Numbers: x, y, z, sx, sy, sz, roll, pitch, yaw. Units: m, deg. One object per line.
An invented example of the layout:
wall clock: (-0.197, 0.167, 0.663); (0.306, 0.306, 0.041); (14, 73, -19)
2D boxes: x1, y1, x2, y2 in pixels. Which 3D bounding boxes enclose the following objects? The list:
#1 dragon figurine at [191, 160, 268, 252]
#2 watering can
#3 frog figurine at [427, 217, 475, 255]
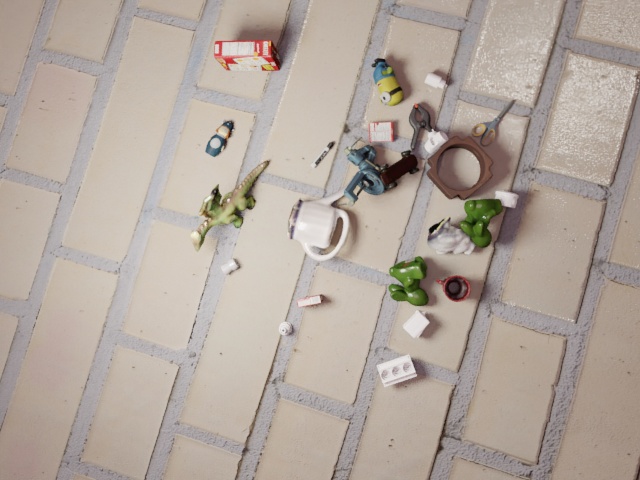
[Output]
dragon figurine: (-0.338, -0.140, 1.861); (0.123, 0.242, 0.410); (32, 92, 11)
watering can: (0.006, -0.095, 1.896); (0.224, 0.103, 0.352); (14, 75, 5)
frog figurine: (0.467, 0.009, 1.835); (0.159, 0.125, 0.135); (44, 125, -3)
